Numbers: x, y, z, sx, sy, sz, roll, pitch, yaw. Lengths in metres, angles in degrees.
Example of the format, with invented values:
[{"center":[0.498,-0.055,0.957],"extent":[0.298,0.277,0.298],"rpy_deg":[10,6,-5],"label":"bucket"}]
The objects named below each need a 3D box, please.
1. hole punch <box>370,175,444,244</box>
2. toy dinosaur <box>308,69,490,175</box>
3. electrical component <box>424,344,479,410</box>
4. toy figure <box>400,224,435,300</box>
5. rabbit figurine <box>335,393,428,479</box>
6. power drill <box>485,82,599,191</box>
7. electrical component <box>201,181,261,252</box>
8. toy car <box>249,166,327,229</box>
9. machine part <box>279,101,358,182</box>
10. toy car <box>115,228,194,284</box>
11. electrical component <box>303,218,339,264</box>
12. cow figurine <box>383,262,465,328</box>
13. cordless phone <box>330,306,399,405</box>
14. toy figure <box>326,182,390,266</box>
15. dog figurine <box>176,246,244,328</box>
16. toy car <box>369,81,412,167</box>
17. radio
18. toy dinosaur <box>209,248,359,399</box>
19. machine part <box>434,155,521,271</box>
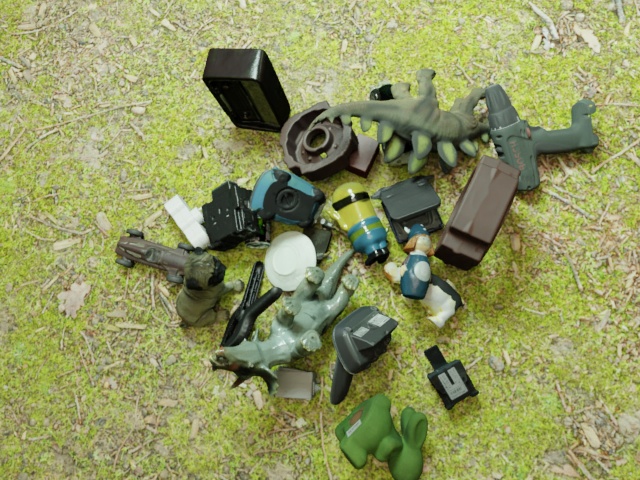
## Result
[{"center":[0.193,-0.065,1.131],"extent":[0.142,0.092,0.116],"rpy_deg":[-22,45,4],"label":"hole punch"},{"center":[0.204,-0.240,1.096],"extent":[0.471,0.105,0.198],"rpy_deg":[7,74,-16],"label":"toy dinosaur"},{"center":[0.252,0.265,1.062],"extent":[0.075,0.047,0.119],"rpy_deg":[-26,78,0],"label":"electrical component"},{"center":[0.192,0.039,1.049],"extent":[0.058,0.064,0.154],"rpy_deg":[-4,68,38],"label":"toy figure"},{"center":[0.135,0.387,1.034],"extent":[0.170,0.121,0.159],"rpy_deg":[45,79,-5],"label":"rabbit figurine"},{"center":[0.453,-0.226,1.096],"extent":[0.207,0.086,0.231],"rpy_deg":[-16,102,-9],"label":"power drill"},{"center":[-0.193,-0.055,1.147],"extent":[0.115,0.058,0.134],"rpy_deg":[-27,65,30],"label":"electrical component"},{"center":[-0.072,-0.093,1.123],"extent":[0.161,0.103,0.109],"rpy_deg":[16,106,-27],"label":"toy car"},{"center":[-0.002,-0.212,1.166],"extent":[0.179,0.056,0.179],"rpy_deg":[-10,65,23],"label":"machine part"},{"center":[-0.367,0.032,1.180],"extent":[0.202,0.053,0.089],"rpy_deg":[16,83,16],"label":"toy car"},{"center":[-0.004,-0.002,1.152],"extent":[0.078,0.045,0.102],"rpy_deg":[22,82,9],"label":"electrical component"},{"center":[0.211,0.093,1.093],"extent":[0.098,0.068,0.167],"rpy_deg":[-41,79,-8],"label":"cow figurine"},{"center":[0.077,0.236,1.072],"extent":[0.089,0.146,0.184],"rpy_deg":[25,119,27],"label":"cordless phone"},{"center":[0.089,-0.037,1.124],"extent":[0.089,0.082,0.180],"rpy_deg":[-40,66,26],"label":"toy figure"},{"center":[-0.252,0.106,1.086],"extent":[0.121,0.190,0.172],"rpy_deg":[24,83,11],"label":"dog figurine"},{"center":[0.161,-0.257,1.180],"extent":[0.073,0.056,0.201],"rpy_deg":[-10,75,-12],"label":"toy car"},{"center":[-0.152,-0.313,1.145],"extent":[0.131,0.229,0.073],"rpy_deg":[7,75,12],"label":"radio"},{"center":[-0.036,0.160,1.060],"extent":[0.131,0.192,0.405],"rpy_deg":[45,41,7],"label":"toy dinosaur"},{"center":[0.304,-0.047,1.044],"extent":[0.087,0.201,0.201],"rpy_deg":[27,82,9],"label":"machine part"}]
